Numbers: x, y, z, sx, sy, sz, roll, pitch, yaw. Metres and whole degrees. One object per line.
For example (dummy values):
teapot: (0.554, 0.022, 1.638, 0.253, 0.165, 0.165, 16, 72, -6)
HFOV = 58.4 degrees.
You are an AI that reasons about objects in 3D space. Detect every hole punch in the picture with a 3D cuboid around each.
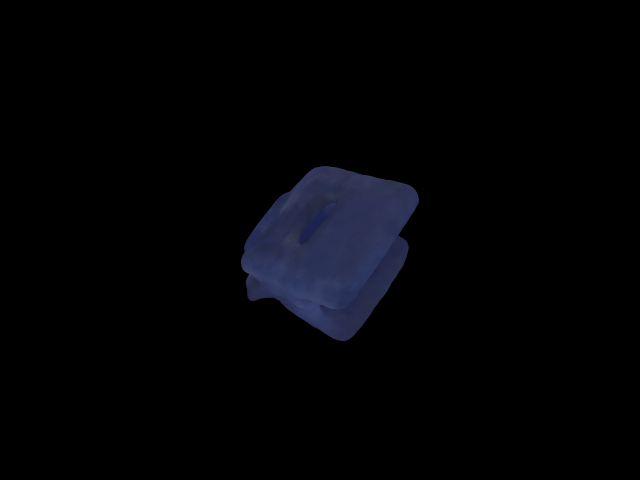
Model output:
hole punch: (0.004, 0.001, 0.400, 0.101, 0.091, 0.109, 30, 67, 15)
